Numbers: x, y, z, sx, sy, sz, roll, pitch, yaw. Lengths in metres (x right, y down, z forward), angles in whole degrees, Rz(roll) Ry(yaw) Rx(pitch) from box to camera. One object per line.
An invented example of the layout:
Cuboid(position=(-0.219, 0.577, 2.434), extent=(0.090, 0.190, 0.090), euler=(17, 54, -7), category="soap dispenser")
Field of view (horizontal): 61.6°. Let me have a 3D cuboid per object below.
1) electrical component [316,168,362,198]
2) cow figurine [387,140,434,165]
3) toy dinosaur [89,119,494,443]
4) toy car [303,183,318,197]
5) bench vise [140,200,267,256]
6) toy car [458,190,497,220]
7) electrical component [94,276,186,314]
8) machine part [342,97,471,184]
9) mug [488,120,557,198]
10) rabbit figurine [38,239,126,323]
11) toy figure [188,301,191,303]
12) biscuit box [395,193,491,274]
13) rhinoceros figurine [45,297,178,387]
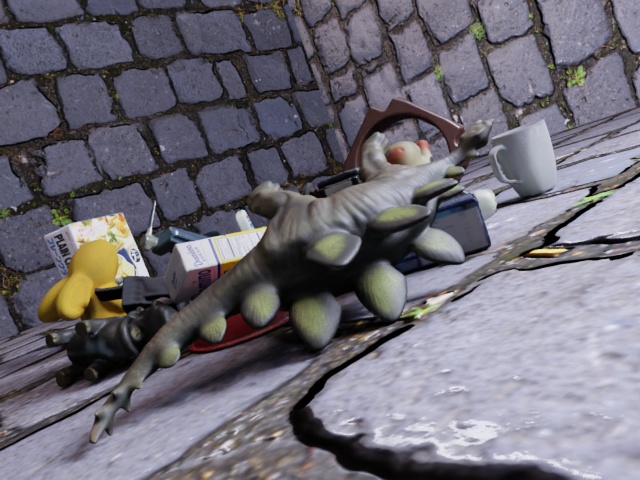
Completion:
Cuboid(position=(0.046, -0.022, 0.692), extent=(0.115, 0.134, 0.058), euler=(-17, 6, 16), category="electrical component")
Cuboid(position=(0.152, -0.084, 0.826), extent=(0.085, 0.127, 0.194), euler=(-23, -36, 23), category="cow figurine")
Cuboid(position=(0.001, 0.007, 0.500), extent=(0.471, 0.105, 0.199), euler=(-34, 27, -14), category="toy dinosaur")
Cuboid(position=(0.013, -0.064, 1.046), extent=(0.089, 0.053, 0.202), euler=(19, -5, 3), category="toy car")
Cuboid(position=(-0.169, 0.025, 0.875), extent=(0.224, 0.129, 0.240), euler=(-25, -34, 36), category="bench vise")
Cuboid(position=(0.142, -0.020, 0.738), extent=(0.202, 0.056, 0.073), euler=(-22, -2, 17), category="toy car")
Cuboid(position=(-0.250, 0.083, 0.744), extent=(0.119, 0.048, 0.074), euler=(-5, -33, -9), category="electrical component")
Cuboid(position=(0.160, -0.142, 0.986), extent=(0.202, 0.200, 0.087), euler=(29, 17, 16), category="machine part")
Cuboid(position=(0.313, -0.118, 0.825), extent=(0.109, 0.107, 0.081), euler=(-27, 6, -29), category="mug")
Cuboid(position=(-0.337, 0.088, 0.816), extent=(0.122, 0.173, 0.162), euler=(-11, 5, 40), category="rabbit figurine")
Cuboid(position=(-0.121, 0.065, 0.786), extent=(0.154, 0.057, 0.064), euler=(-21, 38, -13), category="toy figure")
Cuboid(position=(0.089, 0.007, 0.623), extent=(0.203, 0.059, 0.063), euler=(-18, 6, 15), category="biscuit box")
Cuboid(position=(-0.253, 0.127, 0.673), extent=(0.190, 0.073, 0.112), euler=(-19, -6, 29), category="rhinoceros figurine")
